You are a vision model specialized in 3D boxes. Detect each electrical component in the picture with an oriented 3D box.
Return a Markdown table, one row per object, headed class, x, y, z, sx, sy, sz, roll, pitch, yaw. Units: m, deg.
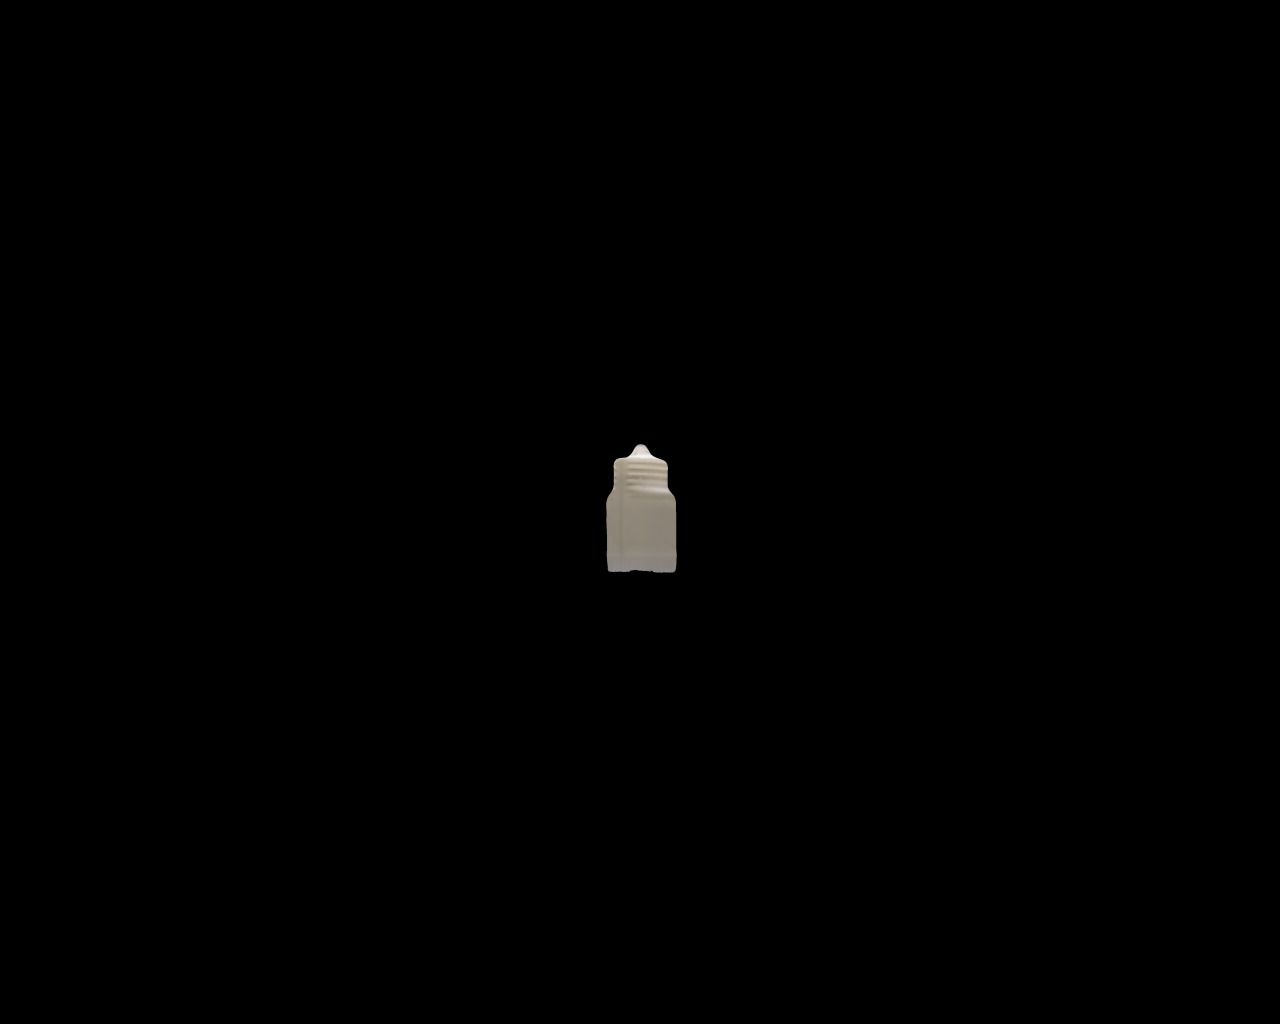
| class | x | y | z | sx | sy | sz | roll | pitch | yaw |
| --- | --- | --- | --- | --- | --- | --- | --- | --- | --- |
| electrical component | 0.001 | -0.003 | 0.650 | 0.043 | 0.081 | 0.043 | 0 | -2 | 0 |
